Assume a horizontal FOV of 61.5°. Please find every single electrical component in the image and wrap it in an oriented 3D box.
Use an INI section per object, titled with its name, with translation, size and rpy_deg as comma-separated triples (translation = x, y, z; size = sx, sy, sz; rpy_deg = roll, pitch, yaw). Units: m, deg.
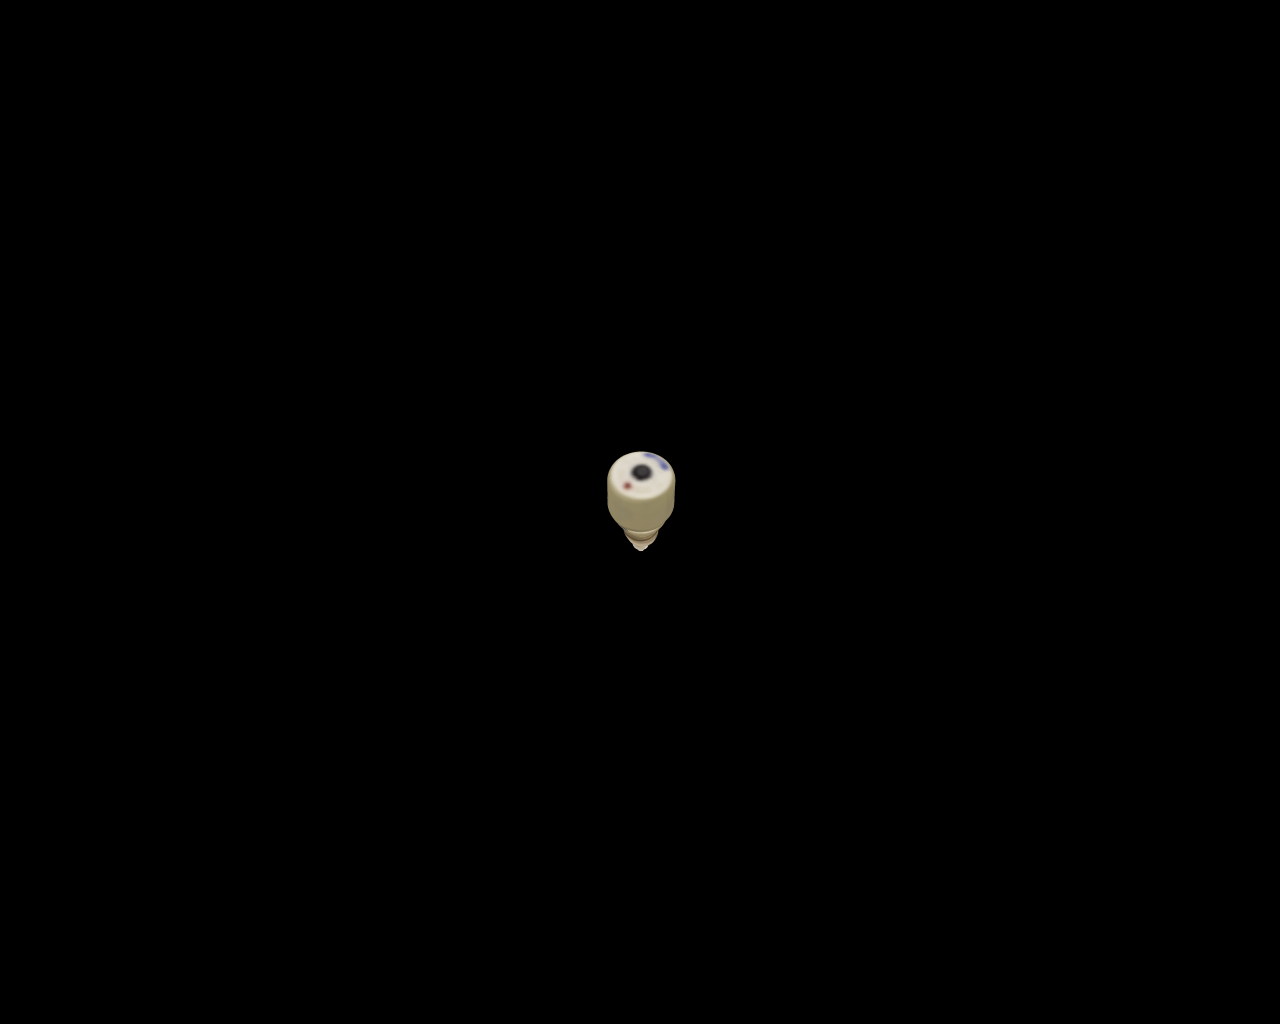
[electrical component]
translation = 0.001, -0.003, 0.650
size = 0.040, 0.040, 0.078
rpy_deg = 0, -37, 0
